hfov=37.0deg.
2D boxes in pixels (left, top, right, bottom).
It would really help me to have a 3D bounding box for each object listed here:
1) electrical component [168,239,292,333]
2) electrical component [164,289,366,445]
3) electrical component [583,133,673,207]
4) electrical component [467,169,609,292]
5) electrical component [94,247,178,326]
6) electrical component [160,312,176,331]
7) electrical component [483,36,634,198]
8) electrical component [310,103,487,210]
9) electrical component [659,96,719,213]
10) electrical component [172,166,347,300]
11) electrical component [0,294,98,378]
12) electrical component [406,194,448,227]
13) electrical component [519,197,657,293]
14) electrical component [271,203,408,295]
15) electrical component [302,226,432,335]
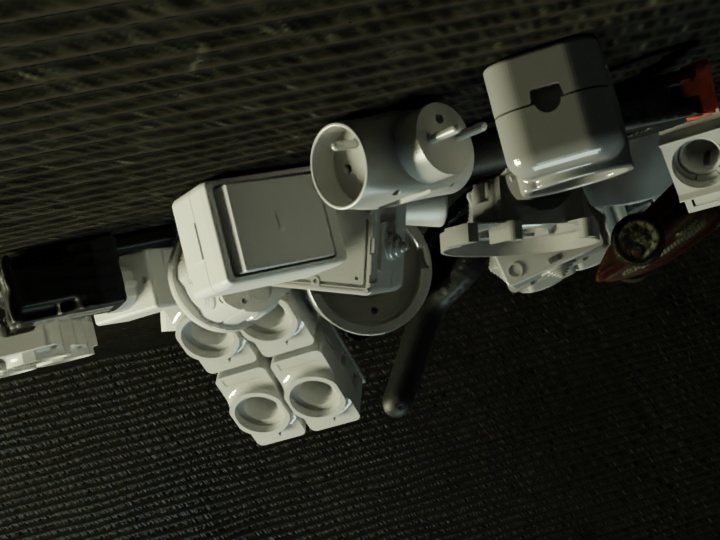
[{"bbox_3d":[-0.089,0.000,0.749,0.080,0.080,0.051,-12,170,-35],"label":"electrical component"},{"bbox_3d":[-0.082,0.067,0.945,0.105,0.186,0.060,-18,-146,17],"label":"electrical component"},{"bbox_3d":[0.222,-0.089,0.895,0.099,0.064,0.099,-14,-170,3],"label":"electrical component"},{"bbox_3d":[0.141,-0.039,0.861,0.100,0.099,0.048,-25,172,10],"label":"electrical component"},{"bbox_3d":[-0.185,0.014,0.830,0.066,0.047,0.077,-16,176,28],"label":"electrical component"},{"bbox_3d":[-0.140,0.026,1.038,0.078,0.057,0.113,-4,179,14],"label":"electrical component"},{"bbox_3d":[0.099,-0.071,0.523,0.054,0.059,0.095,-15,176,17],"label":"electrical component"},{"bbox_3d":[0.029,-0.060,0.540,0.077,0.043,0.079,-11,176,-41],"label":"electrical component"},{"bbox_3d":[0.234,-0.085,0.736,0.042,0.081,0.063,-14,-154,28],"label":"electrical component"},{"bbox_3d":[-0.052,-0.024,0.635,0.096,0.061,0.061,-12,176,-31],"label":"electrical component"},{"bbox_3d":[-0.305,0.058,0.950,0.105,0.060,0.186,-14,176,-3],"label":"electrical component"},{"bbox_3d":[0.024,-0.048,0.753,0.065,0.044,0.044,-8,175,-14],"label":"electrical component"},{"bbox_3d":[0.207,-0.039,1.024,0.150,0.061,0.089,-25,-163,-3],"label":"electrical component"},{"bbox_3d":[-0.009,-0.018,0.703,0.096,0.061,0.061,5,-175,26],"label":"electrical component"},{"bbox_3d":[0.000,0.000,0.906,0.108,0.108,0.060,-13,-177,-16],"label":"electrical component"}]
